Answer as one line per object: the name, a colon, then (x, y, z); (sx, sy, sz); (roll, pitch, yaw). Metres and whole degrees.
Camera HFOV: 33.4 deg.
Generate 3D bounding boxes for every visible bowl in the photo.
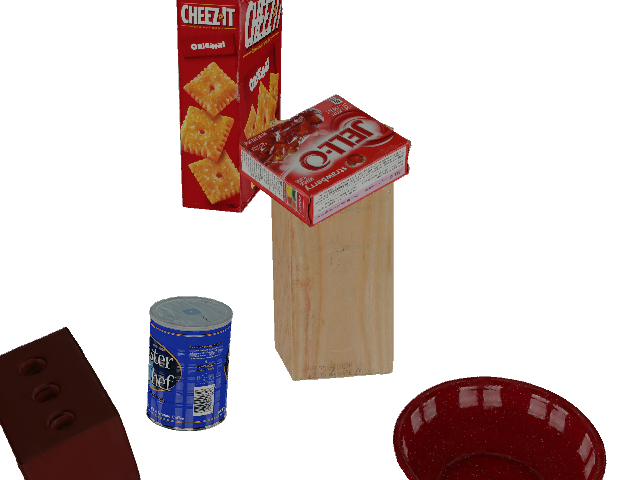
bowl: (0.136, 0.176, 0.831); (0.162, 0.055, 0.162); (0, 32, 0)

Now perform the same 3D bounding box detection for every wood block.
wood block: (0.009, 0.004, 0.905); (0.090, 0.206, 0.091); (-3, 13, -11)

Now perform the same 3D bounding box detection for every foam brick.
foam brick: (-0.135, 0.094, 0.548); (0.053, 0.051, 0.078); (-24, 42, -21)

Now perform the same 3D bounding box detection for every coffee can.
coffee can: (-0.165, 0.153, 1.338); (0.103, 0.140, 0.103); (4, 17, -1)

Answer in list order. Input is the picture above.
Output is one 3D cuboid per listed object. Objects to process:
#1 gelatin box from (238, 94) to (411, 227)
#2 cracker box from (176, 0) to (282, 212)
gelatin box: (0.003, -0.055, 0.698); (0.089, 0.030, 0.073); (-30, 49, -28)
cracker box: (-0.086, -0.155, 1.080); (0.072, 0.214, 0.164); (6, 22, 10)
